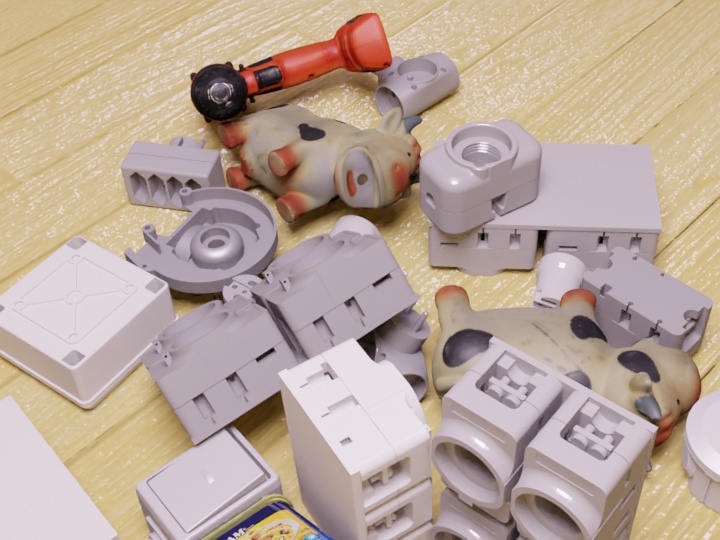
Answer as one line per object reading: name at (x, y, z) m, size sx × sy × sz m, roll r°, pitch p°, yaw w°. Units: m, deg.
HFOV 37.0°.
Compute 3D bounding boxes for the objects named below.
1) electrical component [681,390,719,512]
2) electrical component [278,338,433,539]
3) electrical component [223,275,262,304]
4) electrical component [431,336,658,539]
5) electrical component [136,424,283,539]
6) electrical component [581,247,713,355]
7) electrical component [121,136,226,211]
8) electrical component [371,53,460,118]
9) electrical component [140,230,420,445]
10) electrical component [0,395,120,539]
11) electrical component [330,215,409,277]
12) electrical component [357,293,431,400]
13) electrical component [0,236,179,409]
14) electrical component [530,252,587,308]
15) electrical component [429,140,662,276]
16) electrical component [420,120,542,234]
electrical component at (0.264, 0.127, 0.746) m, size 0.080 × 0.051 × 0.080 m, roll -2°, pitch 46°, yaw 2°
electrical component at (0.003, 0.127, 0.692) m, size 0.062 × 0.150 × 0.089 m, roll -26°, pitch 50°, yaw -19°
electrical component at (-0.090, 0.032, 0.864) m, size 0.040 × 0.046 × 0.040 m, roll -2°, pitch 46°, yaw 2°
electrical component at (0.103, 0.142, 0.645) m, size 0.105 × 0.186 × 0.060 m, roll 29°, pitch 54°, yaw 28°
electrical component at (-0.106, 0.159, 0.730) m, size 0.096 × 0.061 × 0.062 m, roll -31°, pitch 52°, yaw -24°
electrical component at (0.219, 0.034, 0.836) m, size 0.050 × 0.055 × 0.089 m, roll -36°, pitch 54°, yaw -28°
electrical component at (-0.165, -0.098, 0.994) m, size 0.083 × 0.047 × 0.075 m, roll 8°, pitch 47°, yaw 11°
electrical component at (0.045, -0.188, 1.072) m, size 0.077 × 0.044 × 0.079 m, roll -34°, pitch 52°, yaw -27°
electrical component at (-0.064, 0.039, 0.786) m, size 0.186 × 0.060 × 0.105 m, roll -32°, pitch 13°, yaw -12°
electrical component at (-0.233, 0.170, 0.726) m, size 0.089 × 0.061 × 0.150 m, roll -32°, pitch 52°, yaw -25°
electrical component at (0.000, 0.000, 0.890) m, size 0.079 × 0.044 × 0.077 m, roll 16°, pitch 49°, yaw 19°
electrical component at (0.027, 0.053, 0.816) m, size 0.044 × 0.079 × 0.077 m, roll 12°, pitch 36°, yaw -33°
electrical component at (-0.221, 0.040, 0.857) m, size 0.109 × 0.056 × 0.108 m, roll 26°, pitch 52°, yaw 26°
electrical component at (0.160, 0.015, 0.870) m, size 0.040 × 0.040 × 0.046 m, roll 12°, pitch 53°, yaw 15°
electrical component at (0.154, -0.052, 0.921) m, size 0.186 × 0.060 × 0.105 m, roll 2°, pitch 46°, yaw 6°
electrical component at (0.097, -0.079, 0.864) m, size 0.095 × 0.059 × 0.053 m, roll -24°, pitch 50°, yaw -19°
